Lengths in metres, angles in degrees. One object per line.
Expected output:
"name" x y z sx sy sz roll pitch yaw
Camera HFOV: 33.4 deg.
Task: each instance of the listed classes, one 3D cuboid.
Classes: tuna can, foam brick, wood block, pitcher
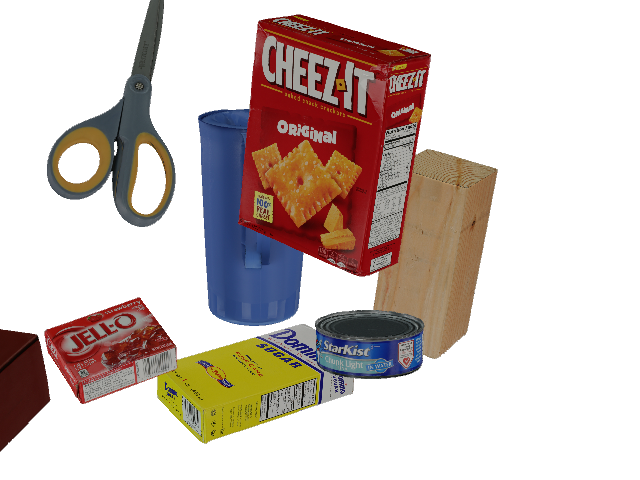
"tuna can" 0.038 0.081 0.837 0.086 0.034 0.086 0 10 0
"foam brick" -0.218 0.098 0.679 0.053 0.051 0.078 6 29 22
"wood block" 0.126 0.014 1.202 0.090 0.206 0.090 19 26 26
"pitcher" -0.076 -0.026 1.231 0.145 0.243 0.148 15 21 39

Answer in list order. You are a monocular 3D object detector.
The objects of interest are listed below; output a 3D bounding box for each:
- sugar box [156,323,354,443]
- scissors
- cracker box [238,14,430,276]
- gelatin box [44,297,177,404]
"sugar box" -0.062 0.137 1.054 0.175 0.048 0.093 -16 33 -32
"scissors" -0.149 -0.102 0.760 0.096 0.202 0.016 -1 -25 -20
"cracker box" 0.007 -0.092 1.026 0.164 0.214 0.071 24 29 34
"gelatin box" -0.174 0.090 0.888 0.089 0.030 0.073 -19 41 -27
